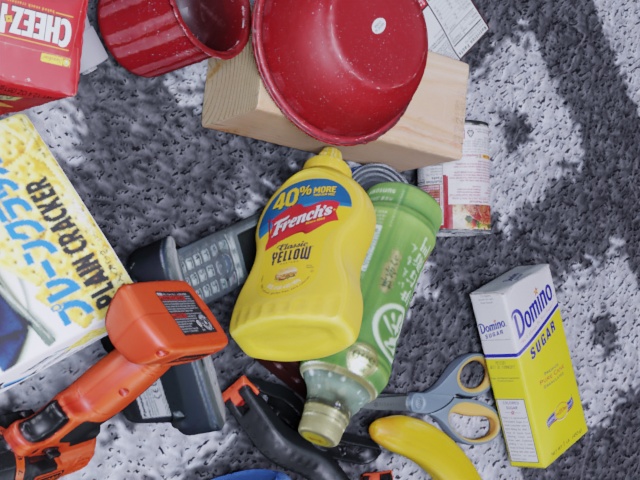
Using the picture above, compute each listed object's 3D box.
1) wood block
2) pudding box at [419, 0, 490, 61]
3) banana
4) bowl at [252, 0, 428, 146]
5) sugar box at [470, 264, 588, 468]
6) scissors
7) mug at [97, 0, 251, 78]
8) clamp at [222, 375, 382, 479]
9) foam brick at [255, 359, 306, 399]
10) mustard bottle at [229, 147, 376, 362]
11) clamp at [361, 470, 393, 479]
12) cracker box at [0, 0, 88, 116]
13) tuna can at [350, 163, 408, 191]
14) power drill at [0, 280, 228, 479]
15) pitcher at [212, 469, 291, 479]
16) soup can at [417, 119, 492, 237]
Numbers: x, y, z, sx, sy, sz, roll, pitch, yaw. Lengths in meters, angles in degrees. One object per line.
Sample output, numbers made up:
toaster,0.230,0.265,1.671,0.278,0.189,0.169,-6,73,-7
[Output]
wood block,0.016,-0.123,0.892,0.205,0.091,0.090,10,81,-33
pudding box,0.095,-0.210,0.982,0.090,0.039,0.113,-48,115,-26
banana,0.109,0.214,0.964,0.197,0.037,0.069,57,45,-25
bowl,0.029,-0.155,0.814,0.161,0.055,0.162,3,84,-35
sugar box,0.203,0.119,1.028,0.093,0.048,0.176,-24,105,-47
scissors,0.097,0.133,0.982,0.201,0.016,0.096,26,72,-31
mug,-0.115,-0.182,0.799,0.093,0.082,0.117,-24,100,-55
clamp,-0.007,0.175,0.865,0.171,0.120,0.039,34,107,-25
foam brick,-0.007,0.097,0.890,0.078,0.053,0.051,42,66,-25
mustard bottle,-0.006,0.001,0.829,0.058,0.096,0.191,55,35,-40
clamp,0.057,0.296,0.886,0.036,0.164,0.210,-9,71,8
cracker box,-0.255,-0.118,0.633,0.163,0.214,0.072,9,85,-34
tuna can,0.042,-0.024,0.940,0.085,0.034,0.086,2,87,-34
power drill,-0.161,0.103,0.685,0.057,0.188,0.184,54,15,11
pitcher,-0.037,0.304,0.828,0.144,0.149,0.243,-17,95,-18
soup can,0.122,-0.055,0.976,0.068,0.069,0.102,1,86,-34
